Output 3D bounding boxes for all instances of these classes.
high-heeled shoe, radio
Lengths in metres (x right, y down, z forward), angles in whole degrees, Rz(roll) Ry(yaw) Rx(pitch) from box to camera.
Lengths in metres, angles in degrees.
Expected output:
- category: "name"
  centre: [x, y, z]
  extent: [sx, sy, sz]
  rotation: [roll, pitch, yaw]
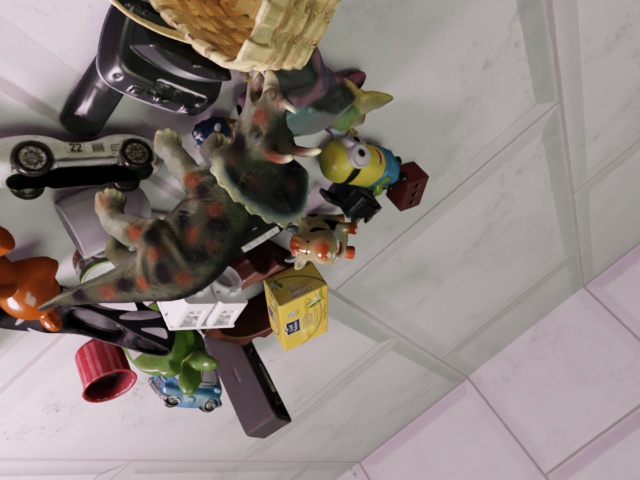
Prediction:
- category: "high-heeled shoe"
  centre: [-0.350, 0.141, 0.814]
  extent: [0.249, 0.145, 0.086]
  rotation: [-9, 137, -37]
- category: "radio"
  centre: [-0.148, 0.289, 1.107]
  extent: [0.073, 0.230, 0.131]
  rotation: [-31, 151, 0]

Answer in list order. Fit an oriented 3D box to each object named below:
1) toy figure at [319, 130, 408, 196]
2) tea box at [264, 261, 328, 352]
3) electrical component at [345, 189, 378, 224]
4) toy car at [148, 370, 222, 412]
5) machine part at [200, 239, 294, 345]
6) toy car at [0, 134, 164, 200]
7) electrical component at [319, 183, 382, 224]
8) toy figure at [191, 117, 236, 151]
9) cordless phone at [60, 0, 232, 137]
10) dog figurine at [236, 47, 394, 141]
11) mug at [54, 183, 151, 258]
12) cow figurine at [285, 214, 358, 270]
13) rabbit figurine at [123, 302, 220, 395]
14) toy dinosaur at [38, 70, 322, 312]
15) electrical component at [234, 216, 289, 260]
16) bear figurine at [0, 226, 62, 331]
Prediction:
- category: "toy figure"
  centre: [0.077, -0.126, 0.928]
  extent: [0.180, 0.082, 0.089]
  rotation: [10, 124, -51]
- category: "tea box"
  centre: [-0.041, 0.124, 0.986]
  extent: [0.098, 0.068, 0.169]
  rotation: [-25, 146, -16]
- category: "electrical component"
  centre: [0.093, -0.070, 1.063]
  extent: [0.094, 0.021, 0.063]
  rotation: [-41, 147, 6]
- category: "toy car"
  centre: [-0.271, 0.290, 1.128]
  extent: [0.161, 0.109, 0.103]
  rotation: [23, 93, -41]
- category: "machine part"
  centre: [-0.129, 0.099, 1.017]
  extent: [0.201, 0.087, 0.201]
  rotation: [-43, 145, 10]
- category: "toy car"
  centre: [-0.290, -0.092, 0.650]
  extent: [0.202, 0.056, 0.073]
  rotation: [-10, 163, -35]
- category: "electrical component"
  centre: [0.051, -0.080, 0.969]
  extent: [0.048, 0.075, 0.119]
  rotation: [-46, 143, 16]
- category: "toy figure"
  centre: [-0.117, -0.136, 0.762]
  extent: [0.154, 0.058, 0.064]
  rotation: [20, 111, -46]
- category: "cordless phone"
  centre: [-0.207, -0.174, 0.632]
  extent: [0.184, 0.089, 0.146]
  rotation: [-41, 150, 28]
- category: "dog figurine"
  centre: [0.000, -0.213, 0.731]
  extent: [0.219, 0.109, 0.191]
  rotation: [-21, 141, -29]
- category: "mug"
  centre: [-0.284, -0.026, 0.727]
  extent: [0.107, 0.081, 0.109]
  rotation: [-31, 142, -24]
- category: "cow figurine"
  centre: [-0.002, -0.003, 0.935]
  extent: [0.127, 0.195, 0.085]
  rotation: [0, 102, -8]
- category: "rabbit figurine"
  centre: [-0.255, 0.193, 0.985]
  extent: [0.121, 0.159, 0.170]
  rotation: [-49, 161, 1]
- category: "toy dinosaur"
  centre: [-0.156, -0.010, 0.636]
  extent: [0.404, 0.192, 0.131]
  rotation: [-50, 152, 6]
- category: "electrical component"
  centre: [-0.121, -0.045, 0.870]
  extent: [0.115, 0.058, 0.134]
  rotation: [-32, 147, -10]
- category: "bear figurine"
  centre: [-0.387, 0.034, 0.674]
  extent: [0.132, 0.120, 0.195]
  rotation: [-43, 148, 4]
